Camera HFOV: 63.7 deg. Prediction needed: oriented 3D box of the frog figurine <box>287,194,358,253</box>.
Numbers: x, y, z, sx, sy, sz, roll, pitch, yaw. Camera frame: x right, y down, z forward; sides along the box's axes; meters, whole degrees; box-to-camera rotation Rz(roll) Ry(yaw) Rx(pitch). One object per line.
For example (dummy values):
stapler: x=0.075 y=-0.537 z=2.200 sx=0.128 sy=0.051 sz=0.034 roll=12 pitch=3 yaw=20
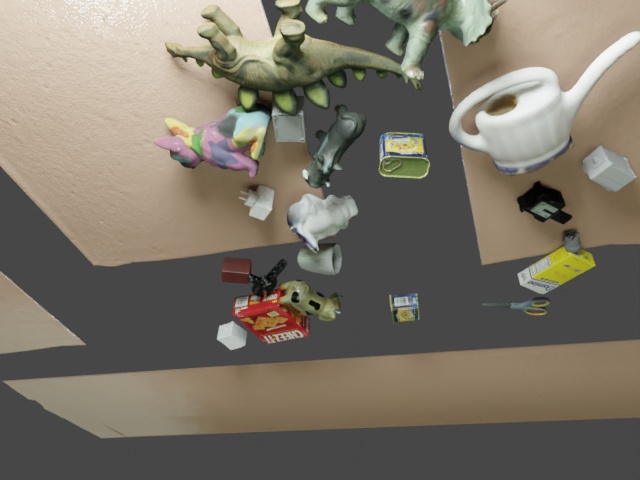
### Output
frog figurine: x=0.004 y=-0.063 z=1.242 sx=0.160 sy=0.124 sz=0.135 roll=-44 pitch=120 yaw=-2

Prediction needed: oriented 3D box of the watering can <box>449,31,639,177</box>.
watering can: x=0.425 y=-0.240 z=0.973 sx=0.345 sy=0.106 sz=0.220 roll=-18 pitch=137 yaw=23
